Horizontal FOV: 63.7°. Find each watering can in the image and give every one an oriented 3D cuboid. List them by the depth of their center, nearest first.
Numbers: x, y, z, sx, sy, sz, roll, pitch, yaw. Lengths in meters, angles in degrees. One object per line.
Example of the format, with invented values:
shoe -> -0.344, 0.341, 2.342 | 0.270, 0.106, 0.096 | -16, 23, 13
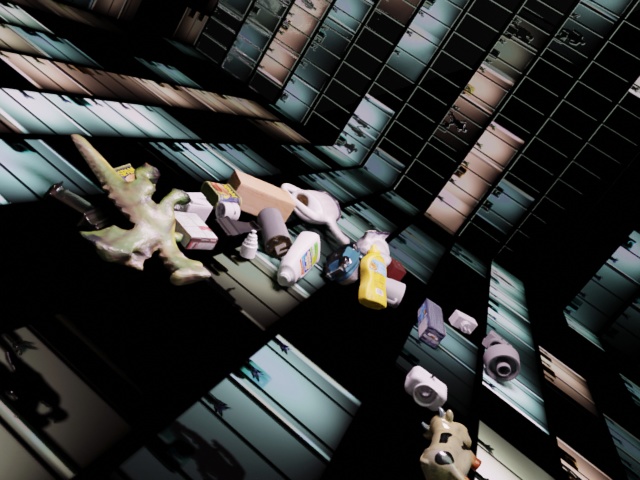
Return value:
watering can -> 0.006, -0.092, 1.832 | 0.351, 0.103, 0.225 | 41, 20, 21

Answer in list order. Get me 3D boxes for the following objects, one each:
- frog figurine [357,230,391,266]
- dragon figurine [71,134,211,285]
frog figurine -> 0.198, 0.054, 1.838 | 0.136, 0.122, 0.162 | 23, 55, -53
dragon figurine -> -0.394, -0.047, 1.058 | 0.408, 0.120, 0.248 | 37, 26, -12
